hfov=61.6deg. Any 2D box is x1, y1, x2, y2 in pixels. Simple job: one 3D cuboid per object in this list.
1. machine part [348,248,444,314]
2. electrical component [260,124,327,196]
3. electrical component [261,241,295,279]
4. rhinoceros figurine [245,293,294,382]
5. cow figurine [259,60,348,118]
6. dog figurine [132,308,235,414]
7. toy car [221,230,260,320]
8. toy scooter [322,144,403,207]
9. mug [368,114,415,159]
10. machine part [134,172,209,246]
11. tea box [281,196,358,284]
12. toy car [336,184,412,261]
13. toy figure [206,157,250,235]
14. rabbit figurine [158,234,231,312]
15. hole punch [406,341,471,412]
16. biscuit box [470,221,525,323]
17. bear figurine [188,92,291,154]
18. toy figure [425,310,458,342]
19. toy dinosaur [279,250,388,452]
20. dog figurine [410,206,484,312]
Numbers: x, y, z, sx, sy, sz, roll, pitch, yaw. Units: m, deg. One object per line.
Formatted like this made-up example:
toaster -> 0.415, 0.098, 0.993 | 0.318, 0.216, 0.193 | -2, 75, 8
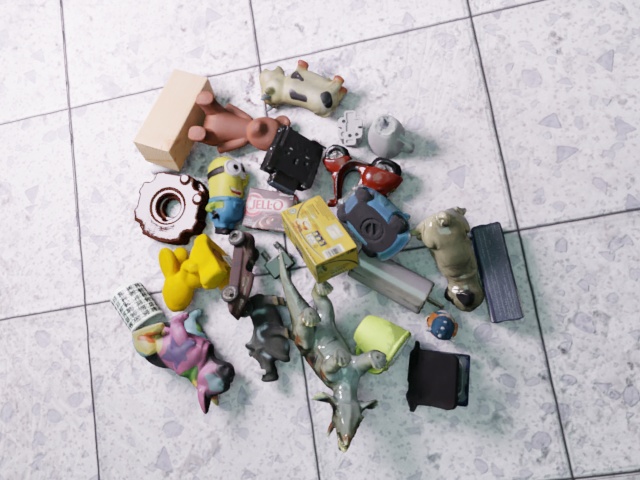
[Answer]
machine part -> 0.148, 0.083, 1.126 | 0.243, 0.079, 0.079 | 28, 87, 12
electrical component -> -0.062, -0.167, 1.170 | 0.115, 0.058, 0.134 | 24, 76, -19
electrical component -> -0.088, 0.053, 1.199 | 0.063, 0.021, 0.094 | -38, 77, 2
rhinoceros figurine -> -0.112, 0.207, 1.154 | 0.112, 0.073, 0.190 | -13, 80, 6
cow figurine -> -0.050, -0.337, 1.223 | 0.195, 0.085, 0.127 | 25, 80, 11
dog figurine -> -0.290, 0.269, 1.160 | 0.192, 0.108, 0.219 | -22, 81, 5
toy car -> -0.164, 0.071, 1.142 | 0.053, 0.089, 0.202 | -9, 53, 13
toy scooter -> 0.082, -0.123, 1.171 | 0.184, 0.075, 0.135 | 18, 87, 14
mug -> 0.151, -0.221, 1.157 | 0.110, 0.107, 0.081 | 35, 90, 15
machine part -> -0.344, -0.073, 1.244 | 0.179, 0.056, 0.179 | -1, 82, 11
tea box -> -0.002, -0.003, 1.110 | 0.098, 0.068, 0.170 | -23, 50, -12
toy car -> 0.116, -0.044, 1.104 | 0.161, 0.103, 0.109 | 45, 120, 2
toy figure -> -0.216, -0.100, 1.214 | 0.089, 0.082, 0.180 | 2, 85, 9
rabbit figurine -> -0.287, 0.079, 1.181 | 0.173, 0.122, 0.162 | -45, 81, 11
hole punch -> 0.243, 0.279, 1.088 | 0.116, 0.092, 0.142 | -1, 83, 40
biscuit box -> 0.361, 0.066, 1.103 | 0.063, 0.059, 0.202 | -12, 80, 9
bear figurine -> -0.175, -0.249, 1.207 | 0.196, 0.132, 0.120 | 12, 86, 17
toy figure -> 0.239, 0.168, 1.060 | 0.064, 0.154, 0.057 | -5, 84, 10
toy dinosaur -> 0.006, 0.221, 1.106 | 0.131, 0.192, 0.405 | -11, 55, -33
dog figurine -> 0.274, 0.043, 1.069 | 0.121, 0.172, 0.190 | -27, 71, 16
